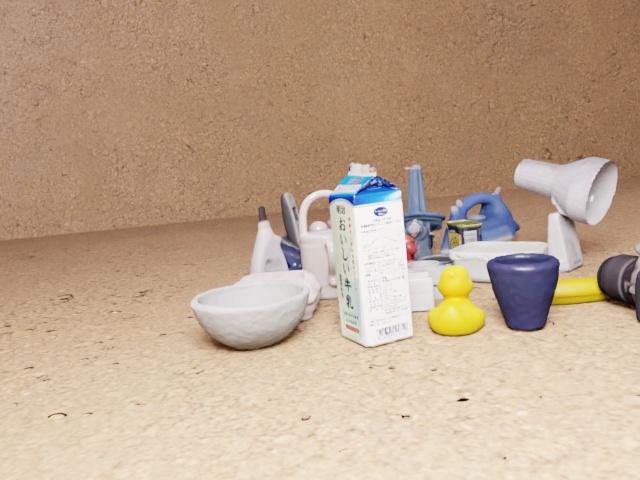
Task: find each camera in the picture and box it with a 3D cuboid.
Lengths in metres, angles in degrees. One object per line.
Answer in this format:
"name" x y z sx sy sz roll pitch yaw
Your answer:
"camera" 0.459 0.047 0.774 0.143 0.101 0.136 -8 8 -16

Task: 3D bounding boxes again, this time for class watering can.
"watering can" 0.008 0.004 1.063 0.101 0.194 0.172 -10 9 -29

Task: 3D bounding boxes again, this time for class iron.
"iron" 0.377 -0.049 1.402 0.259 0.141 0.118 -12 10 -39

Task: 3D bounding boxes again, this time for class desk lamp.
"desk lamp" 0.448 -0.050 1.084 0.118 0.213 0.202 -12 10 -41

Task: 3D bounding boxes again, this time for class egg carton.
"egg carton" -0.073 0.092 0.933 0.150 0.069 0.107 -4 8 9

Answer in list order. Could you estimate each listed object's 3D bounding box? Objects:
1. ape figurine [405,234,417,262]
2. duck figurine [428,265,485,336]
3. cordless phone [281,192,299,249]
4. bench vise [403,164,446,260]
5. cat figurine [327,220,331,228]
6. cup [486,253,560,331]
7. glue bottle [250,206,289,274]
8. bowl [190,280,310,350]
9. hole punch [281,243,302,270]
"ape figurine" 0.167 0.035 1.109 0.076 0.092 0.078 -3 8 20
"duck figurine" 0.185 0.079 0.786 0.077 0.086 0.105 -2 8 21
"cordless phone" -0.051 -0.023 1.341 0.094 0.185 0.148 -4 8 9
"bench vise" 0.232 -0.062 1.300 0.121 0.220 0.207 -6 8 -3
"cat figurine" 0.082 -0.025 1.520 0.067 0.118 0.127 -13 11 -43
"cup" 0.278 0.068 0.767 0.091 0.095 0.118 1 10 41
"glue bottle" -0.100 0.022 1.084 0.078 0.173 0.037 -12 10 -41
"bowl" -0.093 0.109 0.802 0.167 0.075 0.167 -5 8 1
"hole punch" -0.054 0.043 1.210 0.101 0.091 0.108 -6 8 -6
